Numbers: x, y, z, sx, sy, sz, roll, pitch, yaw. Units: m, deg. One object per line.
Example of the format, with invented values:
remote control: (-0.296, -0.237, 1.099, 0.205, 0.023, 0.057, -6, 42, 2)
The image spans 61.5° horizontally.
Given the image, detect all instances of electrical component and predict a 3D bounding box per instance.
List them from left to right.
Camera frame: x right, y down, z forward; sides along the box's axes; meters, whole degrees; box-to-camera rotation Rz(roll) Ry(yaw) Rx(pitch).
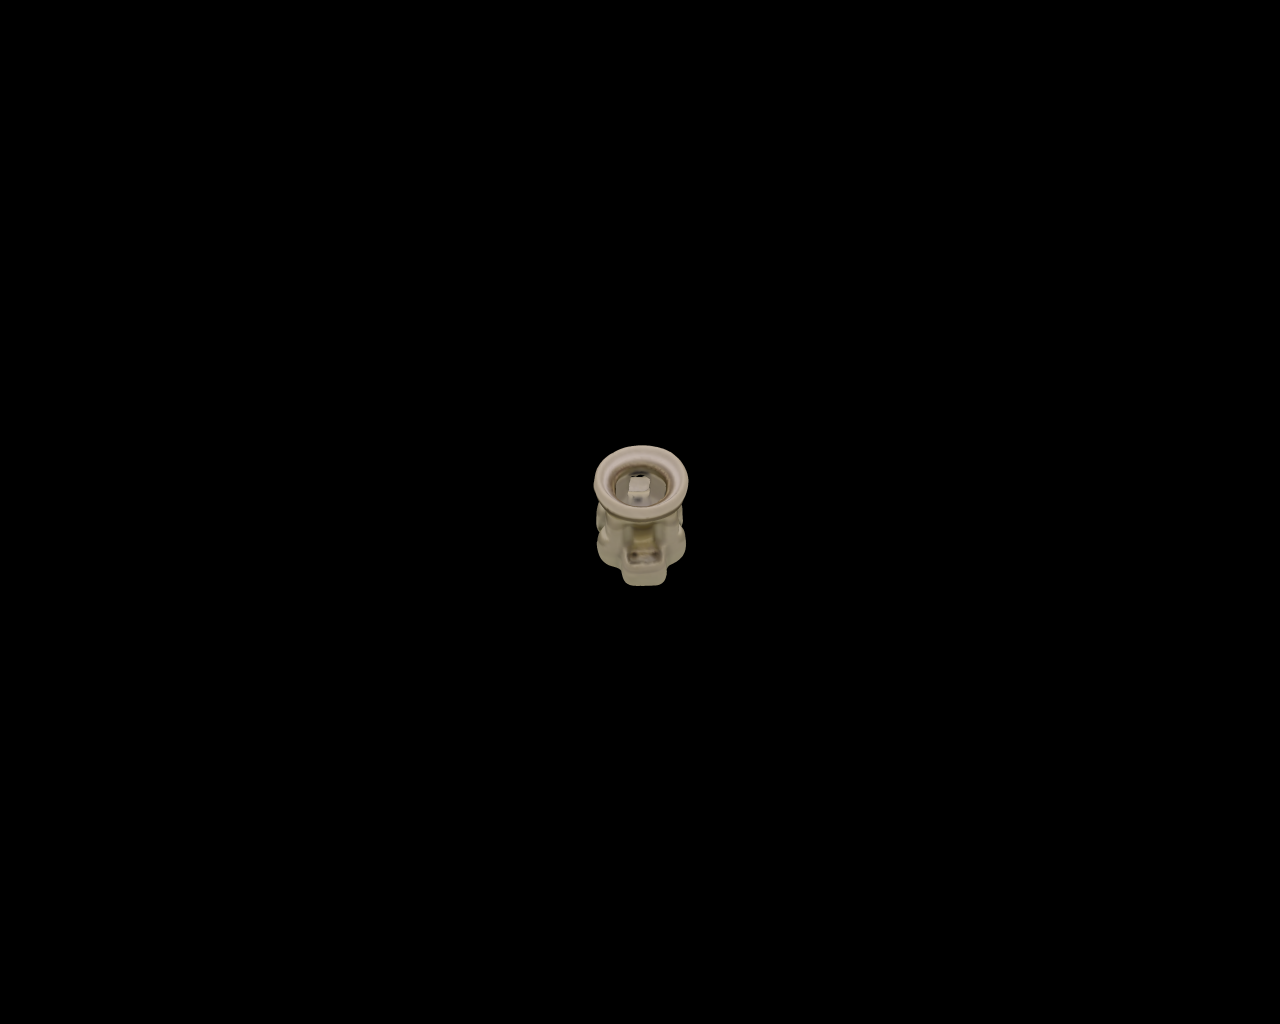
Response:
electrical component: (0.001, -0.003, 0.650, 0.058, 0.078, 0.056, -2, -43, -2)
